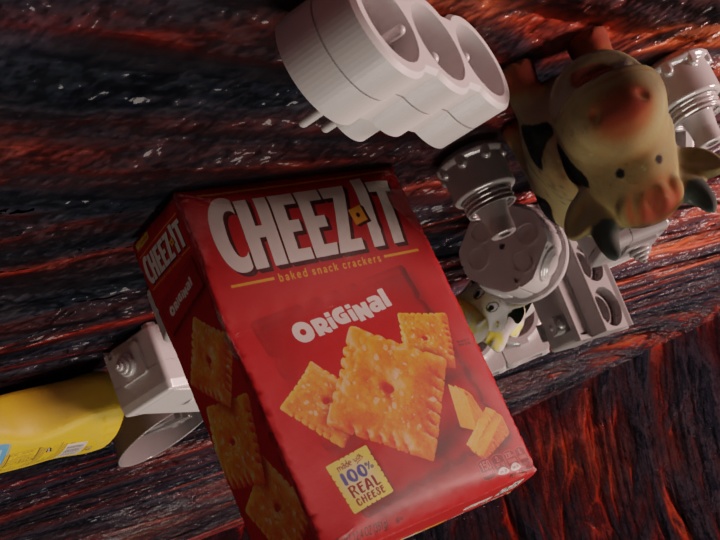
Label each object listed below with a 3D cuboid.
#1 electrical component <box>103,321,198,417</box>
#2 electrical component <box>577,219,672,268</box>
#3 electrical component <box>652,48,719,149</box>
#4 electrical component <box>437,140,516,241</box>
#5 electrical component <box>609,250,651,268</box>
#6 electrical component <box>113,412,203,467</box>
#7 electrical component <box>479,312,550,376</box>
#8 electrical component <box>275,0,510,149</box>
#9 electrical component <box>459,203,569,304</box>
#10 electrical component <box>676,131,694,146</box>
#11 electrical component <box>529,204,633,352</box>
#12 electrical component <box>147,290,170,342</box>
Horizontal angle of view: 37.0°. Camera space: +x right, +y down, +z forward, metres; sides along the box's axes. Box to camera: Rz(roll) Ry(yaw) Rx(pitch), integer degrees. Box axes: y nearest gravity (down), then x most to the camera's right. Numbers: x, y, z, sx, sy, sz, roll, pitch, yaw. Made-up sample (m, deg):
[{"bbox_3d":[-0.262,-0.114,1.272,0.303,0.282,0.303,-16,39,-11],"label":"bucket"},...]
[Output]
[{"bbox_3d":[-0.146,0.077,0.824,0.062,0.061,0.096,-33,163,35],"label":"electrical component"},{"bbox_3d":[0.185,-0.045,0.807,0.061,0.096,0.061,-21,166,-4],"label":"electrical component"},{"bbox_3d":[0.211,-0.107,0.687,0.048,0.062,0.048,-21,166,-6],"label":"electrical component"},{"bbox_3d":[0.081,-0.050,0.699,0.048,0.062,0.048,-21,166,-6],"label":"electrical component"},{"bbox_3d":[0.227,-0.042,0.953,0.042,0.063,0.081,-25,166,3],"label":"electrical component"},{"bbox_3d":[-0.176,0.126,0.953,0.099,0.064,0.099,-21,166,-6],"label":"electrical component"},{"bbox_3d":[0.119,0.075,1.165,0.150,0.089,0.061,-23,166,3],"label":"electrical component"},{"bbox_3d":[0.006,-0.082,0.481,0.074,0.052,0.138,-30,164,27],"label":"electrical component"},{"bbox_3d":[0.123,-0.015,0.863,0.080,0.080,0.051,-28,160,21],"label":"electrical component"},{"bbox_3d":[0.183,-0.086,0.746,0.066,0.047,0.077,-6,-167,-14],"label":"electrical component"},{"bbox_3d":[0.175,0.004,0.924,0.079,0.121,0.063,-7,162,-47],"label":"electrical component"},{"bbox_3d":[-0.087,0.030,0.709,0.083,0.075,0.047,-17,165,-21],"label":"electrical component"}]
